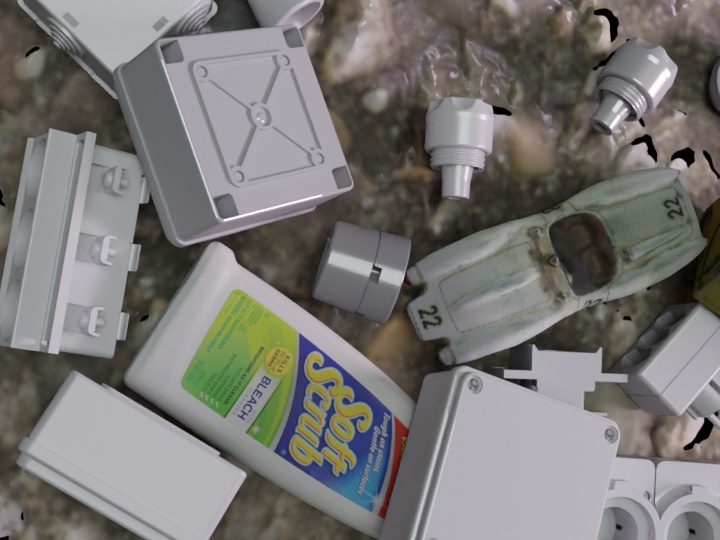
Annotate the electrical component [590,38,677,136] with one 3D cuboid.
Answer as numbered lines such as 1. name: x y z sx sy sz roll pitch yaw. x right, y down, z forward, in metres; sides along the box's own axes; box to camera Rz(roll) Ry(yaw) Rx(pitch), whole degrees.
1. electrical component: 0.175 -0.117 0.706 0.043 0.043 0.062 38 81 -6

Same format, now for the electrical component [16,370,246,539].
1. electrical component: -0.126 0.106 0.595 0.109 0.109 0.056 32 77 -7

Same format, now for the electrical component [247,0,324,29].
1. electrical component: -0.059 -0.180 0.668 0.044 0.044 0.065 -36 88 -12

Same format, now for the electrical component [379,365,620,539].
1. electrical component: 0.079 0.122 0.608 0.109 0.056 0.108 21 75 -16

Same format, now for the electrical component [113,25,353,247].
1. electrical component: -0.072 -0.080 0.626 0.109 0.056 0.108 -19 89 -43

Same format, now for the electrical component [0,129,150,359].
1. electrical component: -0.165 -0.012 0.619 0.063 0.079 0.121 12 82 -32

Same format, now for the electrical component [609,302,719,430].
1. electrical component: 0.216 0.070 0.696 0.076 0.047 0.065 45 79 -4

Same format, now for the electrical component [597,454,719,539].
1. electrical component: 0.197 0.164 0.677 0.150 0.062 0.089 6 84 -11

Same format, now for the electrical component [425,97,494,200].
1. electrical component: 0.062 -0.076 0.681 0.043 0.043 0.062 5 86 -11

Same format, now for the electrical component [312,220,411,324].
1. electrical component: 0.000 0.000 0.657 0.047 0.055 0.055 17 82 -6

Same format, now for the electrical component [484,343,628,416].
1. electrical component: 0.122 0.079 0.680 0.081 0.042 0.063 3 86 -10

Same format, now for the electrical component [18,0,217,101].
1. electrical component: -0.145 -0.166 0.645 0.100 0.048 0.099 45 78 -3
